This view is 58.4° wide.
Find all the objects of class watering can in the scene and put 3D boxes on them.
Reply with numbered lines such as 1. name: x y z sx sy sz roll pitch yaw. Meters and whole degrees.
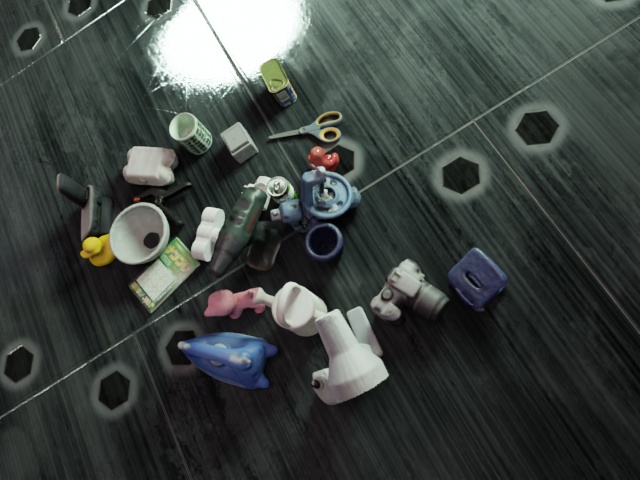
1. watering can: -0.063 0.151 1.264 0.172 0.194 0.101 -8 71 14

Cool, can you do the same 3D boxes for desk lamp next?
1. desk lamp: 0.060 0.233 1.193 0.118 0.214 0.203 -28 68 6

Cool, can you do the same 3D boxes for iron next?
1. iron: -0.236 0.261 1.307 0.257 0.142 0.119 8 75 18

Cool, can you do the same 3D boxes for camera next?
1. camera: 0.200 0.130 1.247 0.136 0.101 0.143 34 84 22

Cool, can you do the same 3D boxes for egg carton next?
1. egg carton: -0.461 -0.199 1.555 0.150 0.069 0.107 4 74 17

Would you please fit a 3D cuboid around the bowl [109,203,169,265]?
1. bowl: -0.456 -0.008 1.491 0.167 0.075 0.167 -5 72 15

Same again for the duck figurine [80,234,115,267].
1. duck figurine: -0.583 0.017 1.513 0.104 0.086 0.077 -41 67 1

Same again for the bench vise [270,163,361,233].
1. bench vise: -0.019 -0.088 1.312 0.207 0.220 0.121 -36 67 3

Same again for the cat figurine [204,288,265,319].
1. cat figurine: -0.206 0.143 1.348 0.127 0.118 0.067 -18 69 10

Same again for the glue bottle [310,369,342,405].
1. glue bottle: 0.008 0.306 1.206 0.037 0.173 0.078 -22 68 9

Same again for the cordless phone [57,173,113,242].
1. cordless phone: -0.635 -0.085 1.506 0.094 0.185 0.147 -14 70 12

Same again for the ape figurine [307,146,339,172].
1. ape figurine: 0.002 -0.199 1.411 0.077 0.092 0.076 21 80 21

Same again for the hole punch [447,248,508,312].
1. hole punch: 0.337 0.087 1.227 0.101 0.091 0.108 -41 67 1

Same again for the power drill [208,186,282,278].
1. power drill: -0.168 0.002 1.333 0.075 0.209 0.230 13 77 20

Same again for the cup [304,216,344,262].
1. cup: 0.012 0.005 1.343 0.091 0.095 0.117 -29 68 6
